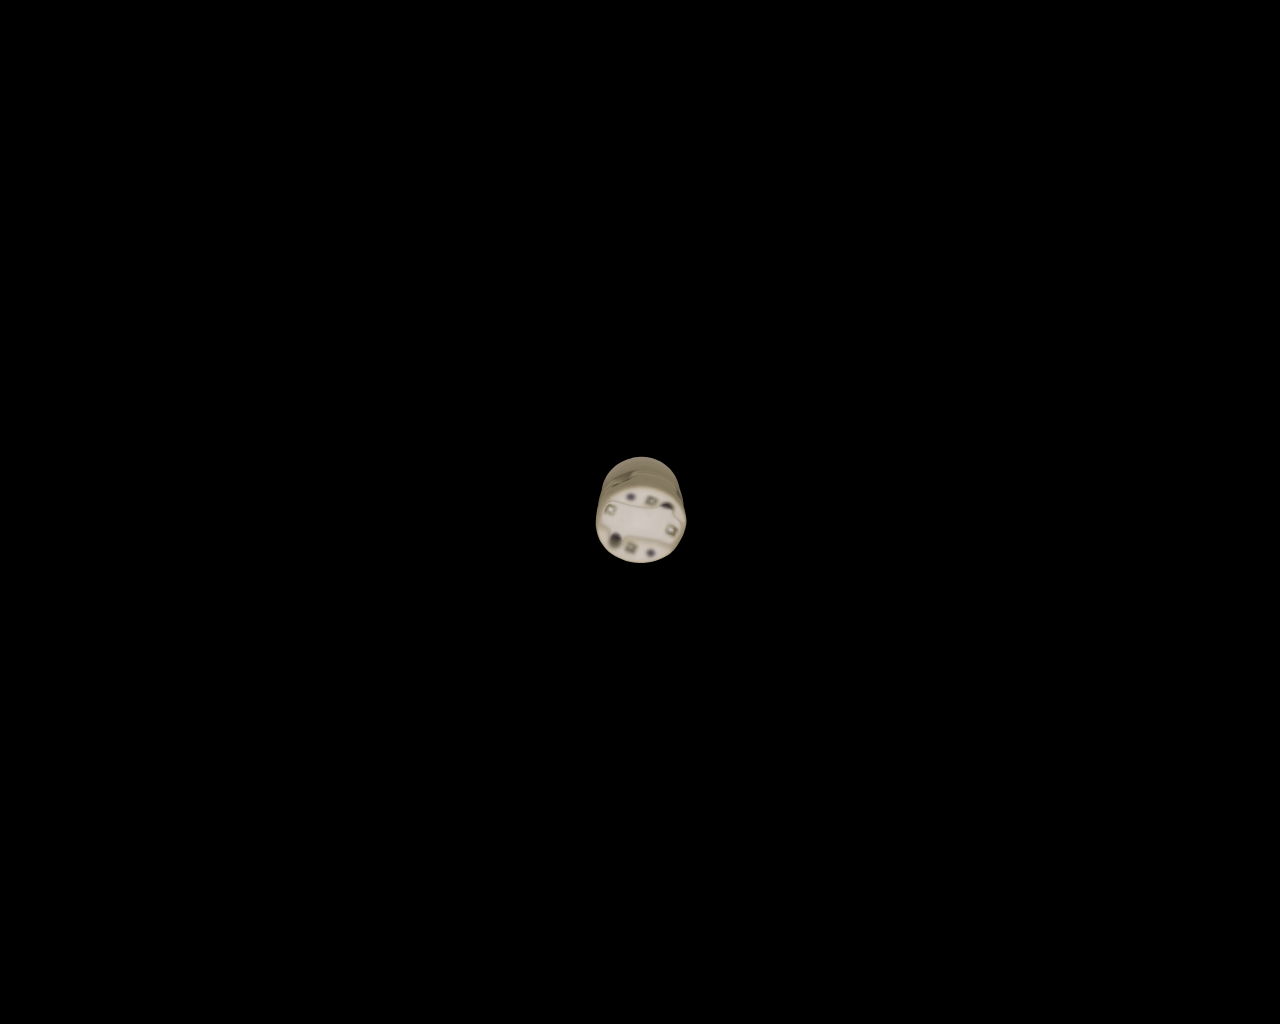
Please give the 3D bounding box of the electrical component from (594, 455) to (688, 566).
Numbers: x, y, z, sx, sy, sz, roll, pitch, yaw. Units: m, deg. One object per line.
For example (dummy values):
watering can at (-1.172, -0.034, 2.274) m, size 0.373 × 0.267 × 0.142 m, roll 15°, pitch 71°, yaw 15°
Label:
electrical component at (0.001, -0.003, 0.650) m, size 0.055 × 0.055 × 0.047 m, roll 0°, pitch 28°, yaw 0°
